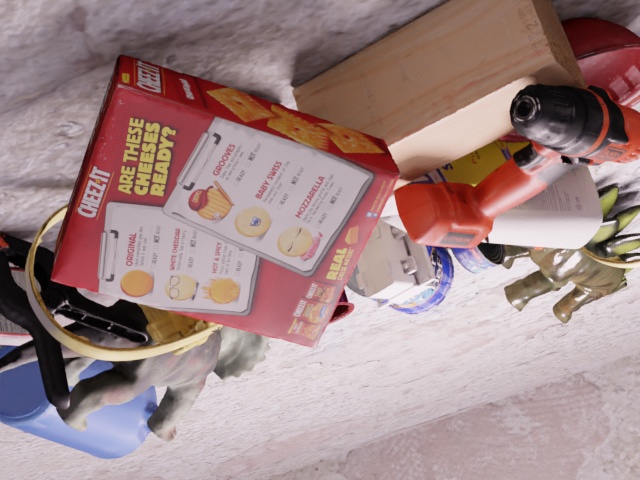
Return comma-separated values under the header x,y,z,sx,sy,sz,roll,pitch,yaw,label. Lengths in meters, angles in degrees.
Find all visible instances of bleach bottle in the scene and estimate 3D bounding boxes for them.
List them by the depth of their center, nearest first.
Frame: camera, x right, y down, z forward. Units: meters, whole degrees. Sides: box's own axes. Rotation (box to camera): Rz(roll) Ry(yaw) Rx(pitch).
x,y,z,sx,sy,sz,roll,pitch,yaw,label
0.149,-0.047,1.048,0.250,0.102,0.068,4,144,-21,bleach bottle

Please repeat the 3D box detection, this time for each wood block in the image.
x,y,z,sx,sy,sz,roll,pitch,yaw,label
0.094,-0.120,0.856,0.206,0.090,0.090,-26,160,25,wood block

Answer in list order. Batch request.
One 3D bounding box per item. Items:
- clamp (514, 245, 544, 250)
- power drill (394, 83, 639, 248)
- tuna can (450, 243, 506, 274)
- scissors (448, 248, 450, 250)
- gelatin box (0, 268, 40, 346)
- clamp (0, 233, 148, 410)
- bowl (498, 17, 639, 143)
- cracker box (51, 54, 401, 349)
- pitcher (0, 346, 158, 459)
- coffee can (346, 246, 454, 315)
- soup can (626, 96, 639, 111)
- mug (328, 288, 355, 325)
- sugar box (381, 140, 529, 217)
x,y,z,sx,sy,sz,roll,pitch,yaw,label
0.205,-0.042,1.204,0.165,0.036,0.210,-18,146,11,clamp
0.152,-0.057,0.848,0.188,0.057,0.184,-31,157,35,power drill
0.184,-0.004,1.272,0.034,0.086,0.086,-27,159,31,tuna can
0.094,0.024,1.377,0.202,0.016,0.096,-19,161,4,scissors
-0.308,0.066,1.048,0.030,0.073,0.089,-28,159,28,gelatin box
-0.239,0.060,0.982,0.039,0.171,0.120,-36,175,42,clamp
0.216,-0.148,0.938,0.162,0.055,0.162,-15,161,-6,bowl
-0.072,-0.025,0.794,0.213,0.072,0.164,16,116,-18,cracker box
-0.322,0.196,1.345,0.149,0.145,0.242,-33,156,5,pitcher
0.090,0.028,1.251,0.103,0.103,0.140,-23,161,17,coffee can
0.282,-0.131,1.027,0.068,0.068,0.102,2,153,-44,soup can
-0.025,0.061,1.273,0.117,0.081,0.093,-23,161,16,mug
0.116,-0.078,0.986,0.175,0.093,0.048,-8,153,-28,sugar box
